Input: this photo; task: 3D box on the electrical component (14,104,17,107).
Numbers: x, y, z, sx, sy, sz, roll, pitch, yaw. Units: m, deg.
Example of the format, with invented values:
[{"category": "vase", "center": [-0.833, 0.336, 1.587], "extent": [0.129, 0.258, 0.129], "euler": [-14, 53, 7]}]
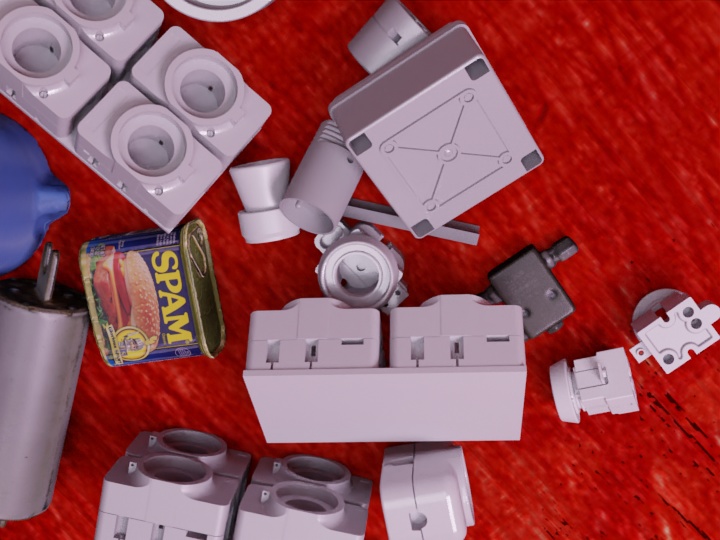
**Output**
[{"category": "electrical component", "center": [-0.249, -0.155, 0.776], "extent": [0.043, 0.043, 0.081], "euler": [-34, 97, 10]}]

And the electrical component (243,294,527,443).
[{"category": "electrical component", "center": [0.020, 0.072, 0.763], "extent": [0.186, 0.105, 0.060], "euler": [-1, 56, 5]}]

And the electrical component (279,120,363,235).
[{"category": "electrical component", "center": [-0.021, -0.070, 0.766], "extent": [0.043, 0.043, 0.081], "euler": [25, 65, -1]}]

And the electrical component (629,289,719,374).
[{"category": "electrical component", "center": [0.223, 0.040, 0.773], "extent": [0.066, 0.055, 0.048], "euler": [-37, 96, 10]}]

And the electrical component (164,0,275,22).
[{"category": "electrical component", "center": [-0.093, -0.225, 0.742], "extent": [0.108, 0.060, 0.108], "euler": [1, 101, 4]}]

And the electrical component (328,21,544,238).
[{"category": "electrical component", "center": [0.053, -0.094, 0.736], "extent": [0.109, 0.056, 0.108], "euler": [-32, 130, 10]}]

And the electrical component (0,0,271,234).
[{"category": "electrical component", "center": [-0.166, -0.130, 0.739], "extent": [0.186, 0.060, 0.105], "euler": [41, 71, -7]}]

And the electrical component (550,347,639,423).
[{"category": "electrical component", "center": [0.171, 0.085, 0.787], "extent": [0.055, 0.066, 0.048], "euler": [-13, 65, 15]}]

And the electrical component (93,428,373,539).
[{"category": "electrical component", "center": [-0.088, 0.175, 0.797], "extent": [0.186, 0.105, 0.060], "euler": [12, 101, 2]}]

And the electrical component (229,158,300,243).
[{"category": "electrical component", "center": [-0.068, -0.051, 0.782], "extent": [0.045, 0.045, 0.055], "euler": [-9, 101, 6]}]

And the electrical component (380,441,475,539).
[{"category": "electrical component", "center": [0.050, 0.163, 0.789], "extent": [0.059, 0.095, 0.053], "euler": [-11, 100, 6]}]

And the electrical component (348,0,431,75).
[{"category": "electrical component", "center": [0.025, -0.155, 0.751], "extent": [0.047, 0.055, 0.055], "euler": [-43, 95, 14]}]

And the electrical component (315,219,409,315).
[{"category": "electrical component", "center": [0.000, 0.000, 0.781], "extent": [0.078, 0.057, 0.058], "euler": [45, 101, -5]}]
